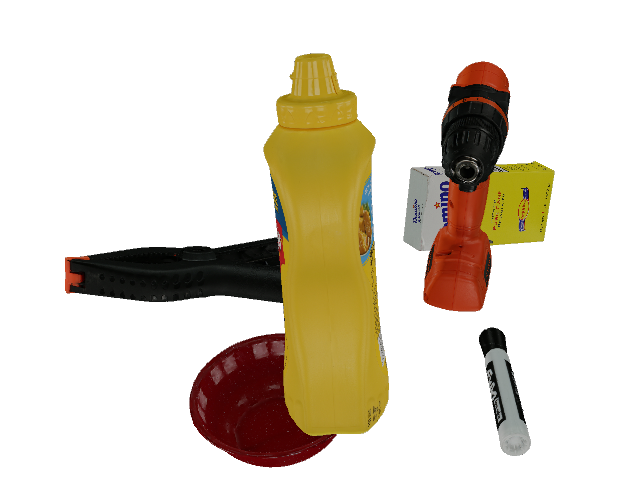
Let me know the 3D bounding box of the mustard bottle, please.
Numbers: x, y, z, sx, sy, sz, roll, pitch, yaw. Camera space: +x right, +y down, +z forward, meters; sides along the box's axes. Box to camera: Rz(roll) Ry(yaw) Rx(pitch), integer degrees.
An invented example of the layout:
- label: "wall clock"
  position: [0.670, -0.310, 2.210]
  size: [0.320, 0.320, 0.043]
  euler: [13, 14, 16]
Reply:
- label: "mustard bottle"
  position: [0.003, -0.001, 0.561]
  size: [0.058, 0.192, 0.096]
  euler: [-2, 18, 4]

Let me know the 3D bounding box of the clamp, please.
- label: "clamp"
  position: [-0.087, 0.026, 0.821]
  size: [0.209, 0.036, 0.165]
  euler: [-2, 12, -21]

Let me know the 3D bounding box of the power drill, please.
- label: "power drill"
  position: [0.123, -0.037, 0.890]
  size: [0.057, 0.188, 0.184]
  euler: [10, 31, 9]

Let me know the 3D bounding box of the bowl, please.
- label: "bowl"
  position: [-0.041, 0.162, 1.018]
  size: [0.162, 0.055, 0.162]
  euler: [-5, 37, 3]

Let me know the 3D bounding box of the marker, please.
- label: "marker"
  position: [0.122, 0.097, 0.715]
  size: [0.020, 0.020, 0.121]
  euler: [0, 30, 1]

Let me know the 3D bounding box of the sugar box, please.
- label: "sugar box"
  position: [0.187, -0.041, 1.254]
  size: [0.176, 0.093, 0.048]
  euler: [-6, 21, -26]
